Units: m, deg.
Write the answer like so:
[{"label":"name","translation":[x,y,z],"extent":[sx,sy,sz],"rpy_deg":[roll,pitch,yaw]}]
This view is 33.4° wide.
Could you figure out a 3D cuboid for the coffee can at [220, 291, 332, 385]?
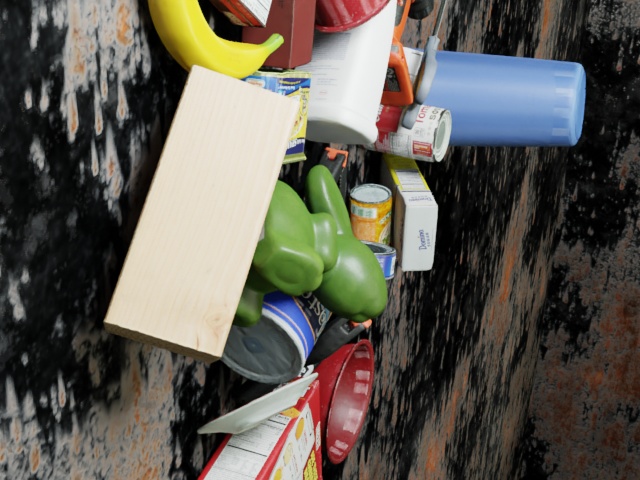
[{"label":"coffee can","translation":[-0.037,0.057,1.049],"extent":[0.140,0.103,0.103],"rpy_deg":[-59,153,-43]}]

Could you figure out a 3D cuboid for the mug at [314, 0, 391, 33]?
[{"label":"mug","translation":[0.012,-0.265,1.017],"extent":[0.081,0.093,0.117],"rpy_deg":[59,9,-43]}]

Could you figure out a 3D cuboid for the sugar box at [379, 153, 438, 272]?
[{"label":"sugar box","translation":[0.111,-0.040,1.370],"extent":[0.176,0.048,0.093],"rpy_deg":[-109,-162,-61]}]

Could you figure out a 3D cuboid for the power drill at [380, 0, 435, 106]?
[{"label":"power drill","translation":[0.088,-0.249,1.199],"extent":[0.184,0.057,0.187],"rpy_deg":[55,41,-63]}]

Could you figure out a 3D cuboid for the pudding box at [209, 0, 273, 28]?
[{"label":"pudding box","translation":[-0.062,-0.246,0.892],"extent":[0.090,0.039,0.113],"rpy_deg":[33,73,-70]}]

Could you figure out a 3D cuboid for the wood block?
[{"label":"wood block","translation":[-0.092,-0.017,0.832],"extent":[0.090,0.090,0.206],"rpy_deg":[138,-30,-76]}]

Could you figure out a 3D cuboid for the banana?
[{"label":"banana","translation":[-0.093,-0.167,0.847],"extent":[0.069,0.037,0.197],"rpy_deg":[-67,157,0]}]

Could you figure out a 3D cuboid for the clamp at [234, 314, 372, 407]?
[{"label":"clamp","translation":[-0.019,0.116,1.108],"extent":[0.172,0.039,0.120],"rpy_deg":[-34,-164,46]}]

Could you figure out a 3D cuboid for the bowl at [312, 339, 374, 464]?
[{"label":"bowl","translation":[0.017,0.199,1.356],"extent":[0.162,0.055,0.162],"rpy_deg":[13,90,-71]}]

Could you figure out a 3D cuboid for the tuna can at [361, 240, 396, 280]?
[{"label":"tuna can","translation":[0.049,0.023,1.293],"extent":[0.086,0.086,0.034],"rpy_deg":[-20,118,-67]}]

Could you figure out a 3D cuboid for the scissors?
[{"label":"scissors","translation":[0.133,-0.227,1.246],"extent":[0.096,0.016,0.202],"rpy_deg":[135,-27,-81]}]

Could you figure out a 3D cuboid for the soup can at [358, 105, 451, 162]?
[{"label":"soup can","translation":[0.105,-0.137,1.323],"extent":[0.068,0.102,0.068],"rpy_deg":[13,90,-70]}]

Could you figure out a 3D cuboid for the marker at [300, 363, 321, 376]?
[{"label":"marker","translation":[-0.027,0.164,1.269],"extent":[0.121,0.020,0.020],"rpy_deg":[-40,138,-60]}]

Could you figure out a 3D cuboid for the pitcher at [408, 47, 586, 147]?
[{"label":"pitcher","translation":[0.224,-0.187,1.415],"extent":[0.145,0.243,0.149],"rpy_deg":[64,36,-58]}]

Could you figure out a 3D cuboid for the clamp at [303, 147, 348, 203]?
[{"label":"clamp","translation":[-0.008,0.001,1.194],"extent":[0.164,0.036,0.210],"rpy_deg":[-11,114,-71]}]

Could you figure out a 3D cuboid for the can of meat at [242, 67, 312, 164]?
[{"label":"can of meat","translation":[-0.048,-0.116,0.983],"extent":[0.102,0.057,0.084],"rpy_deg":[-21,120,-67]}]

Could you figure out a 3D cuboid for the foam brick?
[{"label":"foam brick","translation":[-0.037,-0.198,0.966],"extent":[0.051,0.053,0.078],"rpy_deg":[-35,135,-62]}]

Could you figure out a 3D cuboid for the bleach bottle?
[{"label":"bleach bottle","translation":[0.037,-0.225,1.084],"extent":[0.068,0.103,0.251],"rpy_deg":[27,75,-48]}]

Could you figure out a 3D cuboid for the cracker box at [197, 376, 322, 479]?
[{"label":"cracker box","translation":[-0.069,0.269,1.143],"extent":[0.213,0.072,0.164],"rpy_deg":[-56,152,-48]}]
